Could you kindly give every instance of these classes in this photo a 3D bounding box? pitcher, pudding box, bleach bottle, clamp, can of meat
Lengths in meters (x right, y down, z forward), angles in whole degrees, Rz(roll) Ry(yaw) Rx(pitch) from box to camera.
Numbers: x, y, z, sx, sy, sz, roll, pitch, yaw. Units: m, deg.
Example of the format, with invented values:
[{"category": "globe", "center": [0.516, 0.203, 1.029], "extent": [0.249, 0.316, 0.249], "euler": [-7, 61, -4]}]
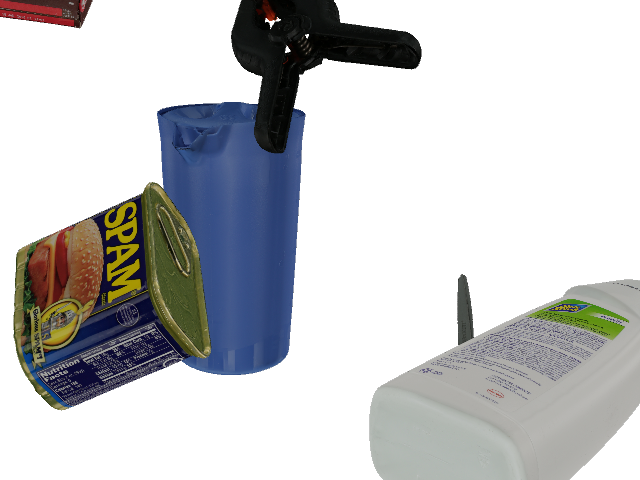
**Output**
[{"category": "pitcher", "center": [-0.077, -0.008, 0.997], "extent": [0.149, 0.243, 0.145], "euler": [-4, 16, -20]}, {"category": "pudding box", "center": [-0.234, -0.223, 0.895], "extent": [0.090, 0.039, 0.113], "euler": [8, 36, -5]}, {"category": "bleach bottle", "center": [0.144, 0.076, 0.610], "extent": [0.103, 0.068, 0.250], "euler": [19, 29, 41]}, {"category": "clamp", "center": [-0.005, -0.136, 0.729], "extent": [0.120, 0.171, 0.039], "euler": [-22, -44, 1]}, {"category": "can of meat", "center": [-0.110, 0.029, 0.556], "extent": [0.084, 0.102, 0.057], "euler": [-24, -47, 9]}]

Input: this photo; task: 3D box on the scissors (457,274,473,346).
[{"category": "scissors", "center": [0.118, 0.120, 0.979], "extent": [0.096, 0.202, 0.016], "euler": [-9, -35, -9]}]
